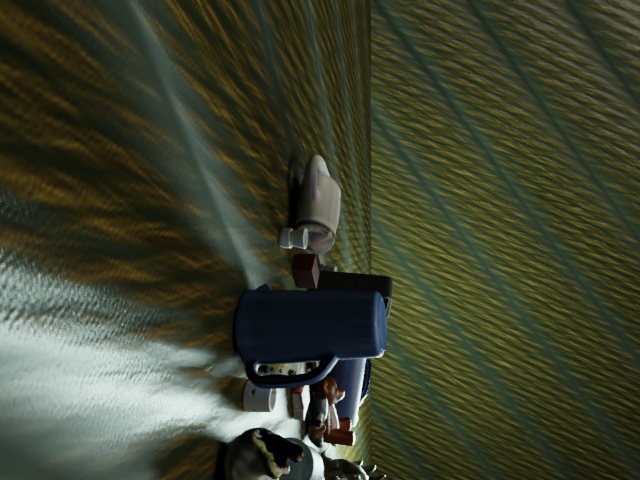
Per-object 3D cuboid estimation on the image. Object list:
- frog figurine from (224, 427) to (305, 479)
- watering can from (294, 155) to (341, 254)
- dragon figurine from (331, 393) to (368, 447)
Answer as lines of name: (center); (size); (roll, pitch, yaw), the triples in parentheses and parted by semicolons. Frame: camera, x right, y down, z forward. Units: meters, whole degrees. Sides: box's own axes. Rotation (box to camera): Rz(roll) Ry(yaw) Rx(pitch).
frog figurine: (-0.116, 0.390, 0.827); (0.159, 0.122, 0.138); (-53, -179, 6)
watering can: (0.004, -0.066, 1.309); (0.341, 0.104, 0.229); (68, 26, -63)
dragon figurine: (0.082, 0.644, 1.902); (0.248, 0.122, 0.401); (-50, 141, -46)
